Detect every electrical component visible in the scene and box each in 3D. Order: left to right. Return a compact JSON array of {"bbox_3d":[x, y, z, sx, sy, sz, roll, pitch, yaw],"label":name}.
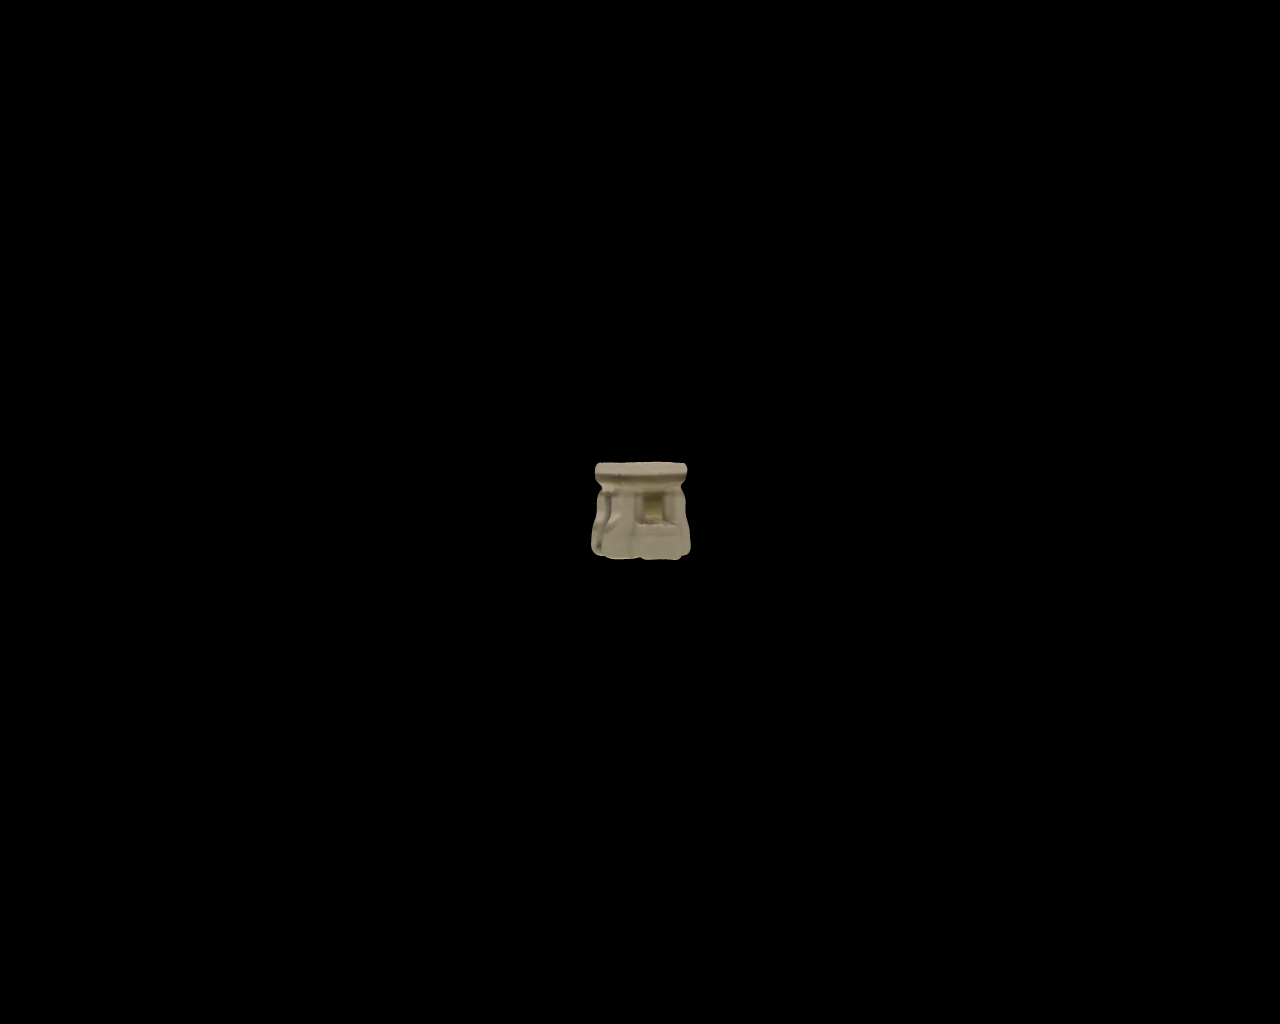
[{"bbox_3d":[0.001,-0.003,0.650,0.058,0.057,0.078,-1,3,-19],"label":"electrical component"}]
